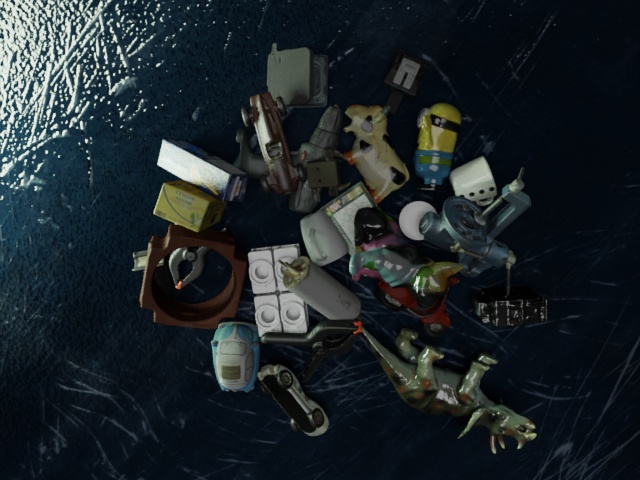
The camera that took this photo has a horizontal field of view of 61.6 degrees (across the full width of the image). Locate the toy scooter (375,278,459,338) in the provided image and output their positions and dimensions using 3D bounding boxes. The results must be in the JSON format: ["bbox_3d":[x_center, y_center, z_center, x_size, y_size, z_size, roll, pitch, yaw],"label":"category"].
[{"bbox_3d":[0.217,0.111,1.137,0.184,0.075,0.135,33,99,-5],"label":"toy scooter"}]

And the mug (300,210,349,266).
[{"bbox_3d":[-0.002,-0.003,1.117,0.081,0.109,0.107,-24,94,27],"label":"mug"}]

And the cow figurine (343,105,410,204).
[{"bbox_3d":[0.113,-0.188,1.094,0.127,0.085,0.194,-33,98,5],"label":"cow figurine"}]

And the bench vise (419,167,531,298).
[{"bbox_3d":[0.323,-0.024,1.038,0.223,0.129,0.240,31,135,-7],"label":"bench vise"}]

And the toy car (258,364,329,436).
[{"bbox_3d":[-0.059,0.350,1.182,0.073,0.056,0.201,-29,103,36],"label":"toy car"}]

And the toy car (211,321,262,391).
[{"bbox_3d":[-0.187,0.263,1.168,0.109,0.103,0.161,4,97,3],"label":"toy car"}]

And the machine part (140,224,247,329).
[{"bbox_3d":[-0.263,0.076,1.123,0.201,0.087,0.200,8,108,-18],"label":"machine part"}]

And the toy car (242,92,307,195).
[{"bbox_3d":[-0.091,-0.187,1.050,0.089,0.053,0.202,-14,98,4],"label":"toy car"}]

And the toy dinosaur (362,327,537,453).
[{"bbox_3d":[0.249,0.313,1.148,0.405,0.131,0.192,18,98,7],"label":"toy dinosaur"}]

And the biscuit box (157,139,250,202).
[{"bbox_3d":[-0.240,-0.143,1.090,0.203,0.059,0.062,29,111,27],"label":"biscuit box"}]

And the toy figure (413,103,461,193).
[{"bbox_3d":[0.236,-0.185,1.091,0.089,0.082,0.180,2,94,-9],"label":"toy figure"}]

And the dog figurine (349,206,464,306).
[{"bbox_3d":[0.172,0.031,1.071,0.219,0.108,0.191,6,70,6],"label":"dog figurine"}]

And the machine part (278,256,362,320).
[{"bbox_3d":[0.006,0.108,1.110,0.079,0.079,0.243,-45,122,8],"label":"machine part"}]

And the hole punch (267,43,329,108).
[{"bbox_3d":[-0.043,-0.325,1.093,0.116,0.092,0.142,7,102,32],"label":"hole punch"}]

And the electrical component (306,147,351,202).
[{"bbox_3d":[0.016,-0.132,1.071,0.078,0.045,0.102,-8,109,19],"label":"electrical component"}]

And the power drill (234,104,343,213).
[{"bbox_3d":[-0.070,-0.179,1.115,0.207,0.086,0.231,9,101,-6],"label":"power drill"}]

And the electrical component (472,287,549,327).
[{"bbox_3d":[0.387,0.136,1.110,0.134,0.115,0.058,-3,96,2],"label":"electrical component"}]

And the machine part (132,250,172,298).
[{"bbox_3d":[-0.363,0.086,1.186,0.084,0.039,0.138,-15,95,-3],"label":"machine part"}]

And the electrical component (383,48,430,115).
[{"bbox_3d":[0.165,-0.318,1.092,0.075,0.048,0.119,28,97,0],"label":"electrical component"}]

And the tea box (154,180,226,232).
[{"bbox_3d":[-0.255,-0.074,1.088,0.098,0.170,0.068,22,99,-2],"label":"tea box"}]
